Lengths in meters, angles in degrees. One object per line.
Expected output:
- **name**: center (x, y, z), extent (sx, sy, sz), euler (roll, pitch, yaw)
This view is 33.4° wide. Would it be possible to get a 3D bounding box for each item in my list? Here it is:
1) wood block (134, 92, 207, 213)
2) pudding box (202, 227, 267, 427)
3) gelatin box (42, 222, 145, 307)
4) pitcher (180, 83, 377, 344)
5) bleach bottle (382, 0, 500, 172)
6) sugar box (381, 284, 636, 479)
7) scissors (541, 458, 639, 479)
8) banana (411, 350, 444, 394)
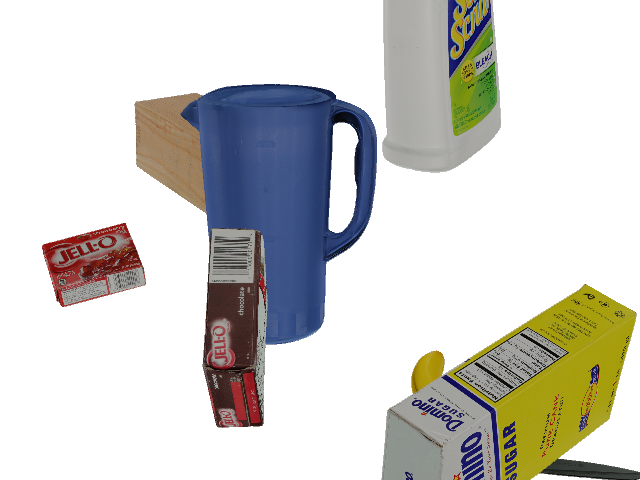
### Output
- **wood block**: center (-0.136, -0.104, 1.275), extent (0.090, 0.090, 0.206), euler (-13, 28, -32)
- **pudding box**: center (-0.058, 0.061, 0.741), extent (0.039, 0.113, 0.090), euler (1, -35, 1)
- **gelatin box**: center (-0.228, 0.023, 1.072), extent (0.089, 0.030, 0.073), euler (-15, 42, -15)
- **pitcher**: center (-0.040, -0.027, 1.033), extent (0.144, 0.243, 0.149), euler (-13, 21, -34)
- **bleach bottle**: center (0.081, -0.182, 0.765), extent (0.068, 0.251, 0.102), euler (16, 37, 35)
- **sugar box**: center (0.111, 0.103, 0.626), extent (0.175, 0.093, 0.048), euler (-29, 45, -36)
- **scissors**: center (0.162, 0.200, 0.898), extent (0.202, 0.016, 0.096), euler (15, 41, 15)
- **banana**: center (0.143, 0.186, 1.273), extent (0.069, 0.037, 0.198), euler (10, 21, -19)
